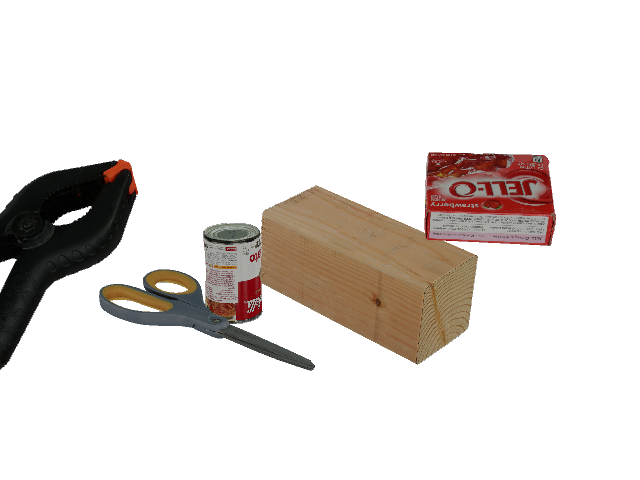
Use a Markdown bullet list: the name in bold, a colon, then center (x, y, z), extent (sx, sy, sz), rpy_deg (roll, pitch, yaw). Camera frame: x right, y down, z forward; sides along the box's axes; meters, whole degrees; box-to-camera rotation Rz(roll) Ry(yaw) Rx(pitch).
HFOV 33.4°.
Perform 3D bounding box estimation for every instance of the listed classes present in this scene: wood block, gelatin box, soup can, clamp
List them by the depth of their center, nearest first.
- **clamp**: center (-0.195, 0.000, 0.685), extent (0.120, 0.039, 0.171), rpy_deg (31, 54, 17)
- **gelatin box**: center (0.119, -0.031, 0.757), extent (0.089, 0.030, 0.073), rpy_deg (2, 38, 6)
- **wood block**: center (0.044, 0.030, 1.078), extent (0.206, 0.091, 0.090), rpy_deg (26, 37, 33)
- **soup can**: center (-0.102, 0.037, 1.241), extent (0.068, 0.102, 0.068), rpy_deg (0, 19, 0)

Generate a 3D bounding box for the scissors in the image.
- **scissors**: center (-0.087, 0.062, 0.895), extent (0.202, 0.016, 0.096), rpy_deg (13, 25, 14)
